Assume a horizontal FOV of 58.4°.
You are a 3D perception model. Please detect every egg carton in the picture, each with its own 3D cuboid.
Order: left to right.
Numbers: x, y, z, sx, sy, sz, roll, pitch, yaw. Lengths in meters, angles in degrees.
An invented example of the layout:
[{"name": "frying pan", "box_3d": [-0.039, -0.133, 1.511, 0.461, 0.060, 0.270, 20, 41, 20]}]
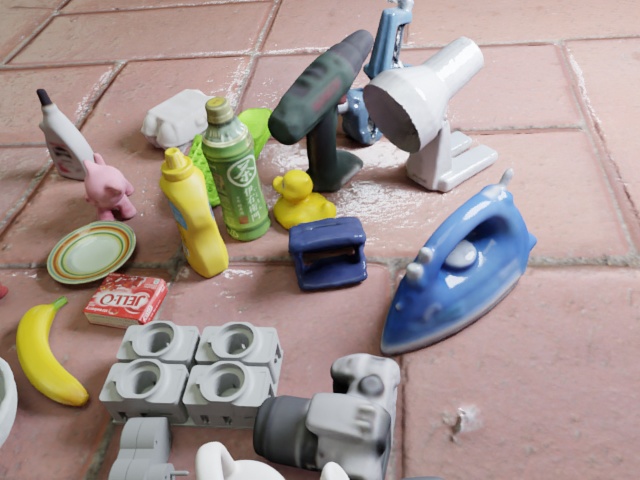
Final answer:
[{"name": "egg carton", "box_3d": [-0.250, -0.221, 1.067, 0.107, 0.069, 0.150, 27, 54, 31]}]

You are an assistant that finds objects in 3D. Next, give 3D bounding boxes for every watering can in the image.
[{"name": "watering can", "box_3d": [-0.060, 0.235, 0.479, 0.173, 0.194, 0.100, -31, 48, -22]}]

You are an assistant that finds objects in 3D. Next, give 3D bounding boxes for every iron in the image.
[{"name": "iron", "box_3d": [0.163, 0.022, 0.705, 0.259, 0.142, 0.118, -37, 51, -27]}]

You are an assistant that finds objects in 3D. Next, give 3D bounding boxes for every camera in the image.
[{"name": "camera", "box_3d": [0.007, 0.183, 0.591, 0.136, 0.101, 0.143, 6, 45, 14]}]

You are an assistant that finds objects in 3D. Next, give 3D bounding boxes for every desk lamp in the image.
[{"name": "desk lamp", "box_3d": [0.171, -0.183, 0.863, 0.203, 0.214, 0.117, -31, 48, -22]}]

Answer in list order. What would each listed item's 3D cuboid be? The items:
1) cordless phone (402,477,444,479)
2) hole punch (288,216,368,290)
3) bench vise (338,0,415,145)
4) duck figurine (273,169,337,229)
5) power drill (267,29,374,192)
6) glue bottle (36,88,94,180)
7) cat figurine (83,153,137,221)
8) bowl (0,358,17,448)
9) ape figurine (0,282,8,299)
[{"name": "cordless phone", "box_3d": [0.118, 0.241, 0.453, 0.147, 0.185, 0.094, -8, 44, 0]}, {"name": "hole punch", "box_3d": [0.007, 0.003, 0.783, 0.108, 0.091, 0.101, -9, 44, -1]}, {"name": "bench vise", "box_3d": [0.112, -0.280, 0.967, 0.121, 0.220, 0.208, 23, 52, 29]}, {"name": "duck figurine", "box_3d": [-0.027, -0.065, 0.862, 0.104, 0.086, 0.078, 17, 49, 24]}, {"name": "power drill", "box_3d": [0.015, -0.190, 0.897, 0.075, 0.209, 0.230, 24, 52, 29]}, {"name": "glue bottle", "box_3d": [-0.441, -0.181, 0.977, 0.078, 0.173, 0.037, 8, 46, 16]}, {"name": "cat figurine", "box_3d": [-0.340, -0.089, 0.909, 0.067, 0.118, 0.127, -19, 45, -11]}, {"name": "bowl", "box_3d": [-0.413, 0.210, 0.641, 0.167, 0.075, 0.167, -4, 44, 4]}, {"name": "ape figurine", "box_3d": [-0.494, 0.060, 0.795, 0.077, 0.092, 0.076, 18, 50, 25]}]
